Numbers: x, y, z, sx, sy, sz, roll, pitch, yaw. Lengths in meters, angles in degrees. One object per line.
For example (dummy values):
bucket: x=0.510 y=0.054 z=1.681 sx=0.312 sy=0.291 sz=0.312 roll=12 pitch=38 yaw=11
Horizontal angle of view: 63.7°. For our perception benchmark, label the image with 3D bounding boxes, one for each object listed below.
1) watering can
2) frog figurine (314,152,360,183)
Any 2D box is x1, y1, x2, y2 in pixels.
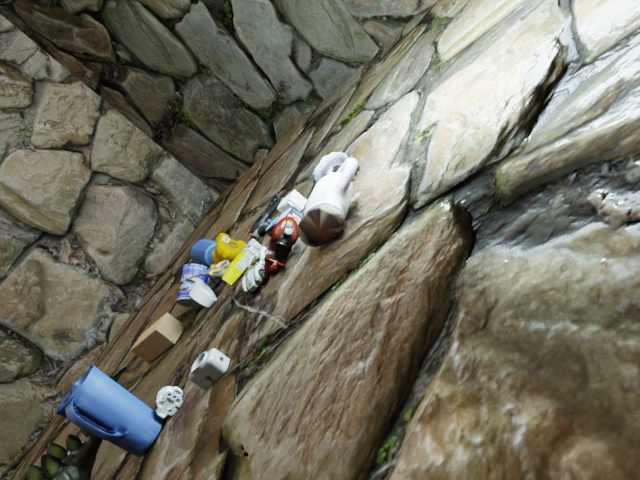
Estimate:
watering can: x=0.004 y=-0.069 z=1.365 sx=0.340 sy=0.104 sz=0.230 roll=-54 pitch=11 yaw=44
frog figurine: x=0.027 y=-0.200 z=1.557 sx=0.160 sy=0.122 sz=0.137 roll=21 pitch=89 yaw=61
